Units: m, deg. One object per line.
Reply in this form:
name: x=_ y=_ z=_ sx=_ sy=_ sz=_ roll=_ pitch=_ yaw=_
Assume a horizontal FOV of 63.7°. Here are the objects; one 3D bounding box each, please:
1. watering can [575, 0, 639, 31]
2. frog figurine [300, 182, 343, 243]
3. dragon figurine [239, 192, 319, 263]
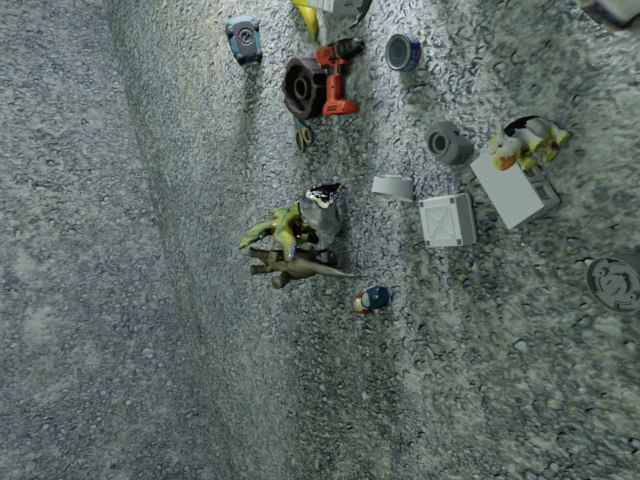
watering can: x=0.442 y=-0.460 z=0.744 sx=0.104 sy=0.352 sz=0.220 roll=-11 pitch=-21 yaw=-34
frog figurine: x=0.004 y=-0.074 z=1.466 sx=0.123 sy=0.155 sz=0.141 roll=3 pitch=41 yaw=2
dragon figurine: x=-0.131 y=-0.015 z=1.509 sx=0.241 sy=0.121 sz=0.418 roll=-22 pitch=19 yaw=23
